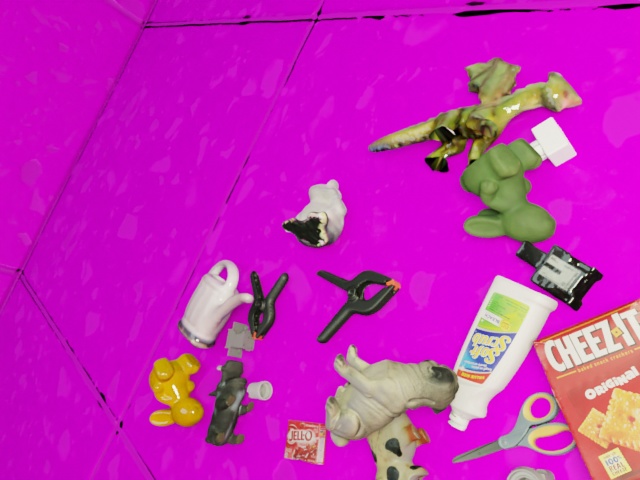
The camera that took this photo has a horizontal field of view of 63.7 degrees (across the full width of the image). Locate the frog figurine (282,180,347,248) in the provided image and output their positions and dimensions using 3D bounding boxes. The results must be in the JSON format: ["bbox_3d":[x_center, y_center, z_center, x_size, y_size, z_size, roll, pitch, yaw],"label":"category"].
[{"bbox_3d":[0.004,-0.060,1.197,0.135,0.122,0.163,-35,14,37],"label":"frog figurine"}]

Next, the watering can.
[{"bbox_3d":[-0.260,0.168,1.278,0.224,0.103,0.350,-63,24,0],"label":"watering can"}]

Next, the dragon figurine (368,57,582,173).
[{"bbox_3d":[0.296,-0.264,1.031,0.412,0.120,0.246,13,62,43],"label":"dragon figurine"}]
